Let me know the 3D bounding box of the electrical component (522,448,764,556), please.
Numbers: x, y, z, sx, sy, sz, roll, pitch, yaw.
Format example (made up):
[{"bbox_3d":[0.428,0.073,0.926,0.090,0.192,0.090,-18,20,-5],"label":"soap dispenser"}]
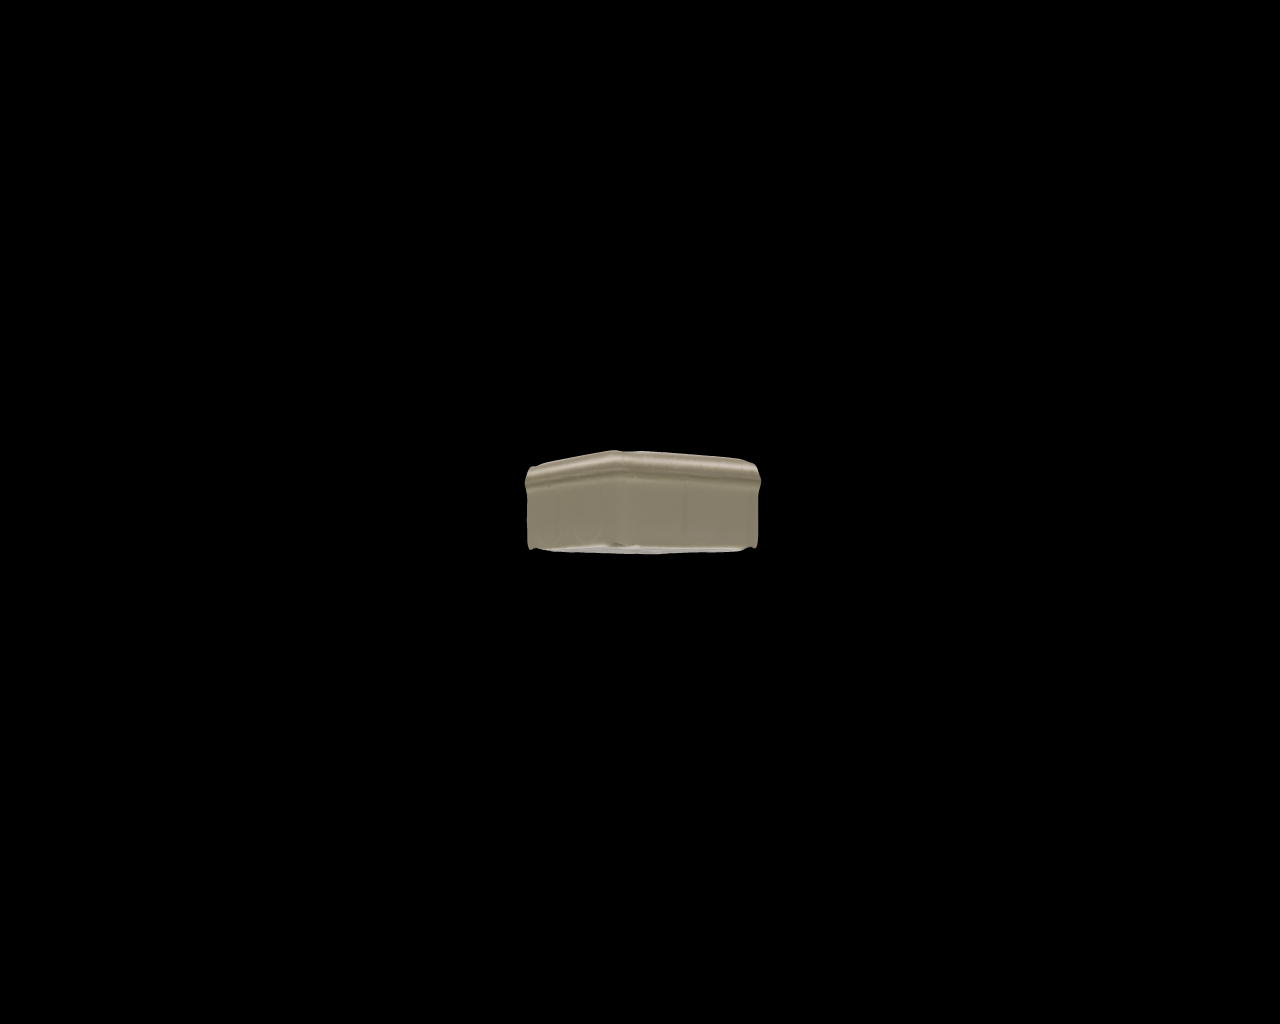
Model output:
[{"bbox_3d":[0.001,-0.003,0.650,0.109,0.056,0.108,3,-5,-37],"label":"electrical component"}]
